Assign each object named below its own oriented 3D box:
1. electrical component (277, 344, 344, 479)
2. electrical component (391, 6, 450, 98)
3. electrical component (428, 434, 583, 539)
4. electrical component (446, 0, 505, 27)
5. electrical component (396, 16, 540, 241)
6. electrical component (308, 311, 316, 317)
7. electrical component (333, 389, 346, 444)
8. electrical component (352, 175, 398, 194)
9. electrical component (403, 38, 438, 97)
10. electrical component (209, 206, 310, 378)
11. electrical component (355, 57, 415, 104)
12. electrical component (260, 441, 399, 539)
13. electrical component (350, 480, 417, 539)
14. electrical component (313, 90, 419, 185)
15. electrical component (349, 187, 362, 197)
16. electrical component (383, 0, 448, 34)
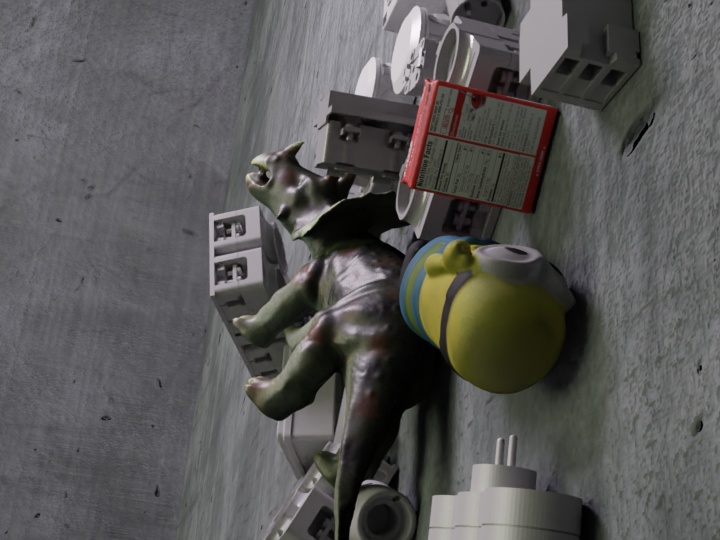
[{"bbox_3d":[-0.041,0.140,1.059,0.108,0.056,0.108,76,-166,-56],"label":"electrical component"},{"bbox_3d":[0.062,-0.195,0.979,0.080,0.051,0.080,-169,90,-77],"label":"electrical component"},{"bbox_3d":[0.081,0.131,0.612,0.138,0.052,0.073,137,142,-69],"label":"electrical component"},{"bbox_3d":[0.092,-0.224,0.884,0.081,0.043,0.043,-94,19,-48],"label":"electrical component"},{"bbox_3d":[0.078,-0.102,0.801,0.089,0.062,0.150,-104,27,-62],"label":"electrical component"},{"bbox_3d":[-0.035,0.037,1.129,0.052,0.074,0.138,-41,35,36],"label":"electrical component"},{"bbox_3d":[0.007,0.133,0.961,0.079,0.043,0.077,-155,76,-77],"label":"electrical component"},{"bbox_3d":[0.009,-0.100,1.069,0.065,0.077,0.047,-92,18,-44],"label":"electrical component"},{"bbox_3d":[0.071,-0.159,0.876,0.081,0.064,0.042,151,127,-74],"label":"electrical component"},{"bbox_3d":[-0.097,0.035,1.104,0.186,0.060,0.105,72,-172,-50],"label":"electrical component"},{"bbox_3d":[0.024,-0.179,1.129,0.080,0.051,0.080,-169,90,-78],"label":"electrical component"},{"bbox_3d":[-0.044,0.230,0.966,0.105,0.060,0.186,-54,-3,-33],"label":"electrical component"},{"bbox_3d":[0.014,0.197,0.853,0.047,0.055,0.055,164,116,-72],"label":"electrical component"},{"bbox_3d":[0.026,-0.105,0.898,0.079,0.121,0.063,174,104,-77],"label":"electrical component"},{"bbox_3d":[-0.003,-0.064,1.161,0.065,0.047,0.076,-99,24,-57],"label":"electrical component"},{"bbox_3d":[0.064,-0.298,1.040,0.108,0.056,0.108,123,154,-60],"label":"electrical component"}]
